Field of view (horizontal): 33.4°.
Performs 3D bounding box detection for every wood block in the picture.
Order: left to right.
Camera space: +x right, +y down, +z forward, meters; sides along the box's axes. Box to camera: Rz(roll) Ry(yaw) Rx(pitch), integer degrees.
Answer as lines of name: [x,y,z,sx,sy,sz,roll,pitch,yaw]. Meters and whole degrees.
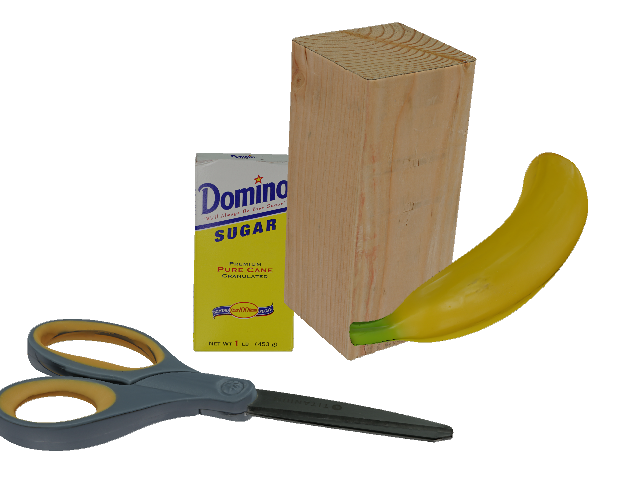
wood block: [0.036,-0.035,0.740,0.090,0.206,0.091,-15,33,-29]

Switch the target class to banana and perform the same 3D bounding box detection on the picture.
banana: [0.097,0.000,0.553,0.070,0.037,0.197,17,38,37]

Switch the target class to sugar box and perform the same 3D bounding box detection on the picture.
sugar box: [-0.068,0.011,0.962,0.093,0.176,0.048,0,14,-6]

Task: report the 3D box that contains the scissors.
scissors: [-0.054,0.075,0.457,0.202,0.016,0.096,15,30,24]
